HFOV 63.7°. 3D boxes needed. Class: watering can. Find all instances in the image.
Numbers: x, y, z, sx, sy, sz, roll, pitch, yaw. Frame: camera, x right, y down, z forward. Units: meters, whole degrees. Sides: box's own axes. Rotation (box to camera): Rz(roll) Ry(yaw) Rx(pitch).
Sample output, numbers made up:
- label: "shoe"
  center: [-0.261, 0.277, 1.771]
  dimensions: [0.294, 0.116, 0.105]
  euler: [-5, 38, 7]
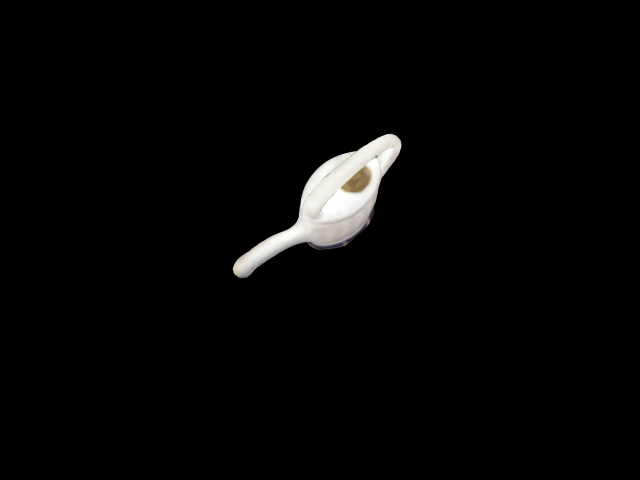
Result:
- label: "watering can"
  center: [0.003, -0.043, 0.850]
  dimensions: [0.350, 0.105, 0.221]
  euler: [-41, -14, -13]
